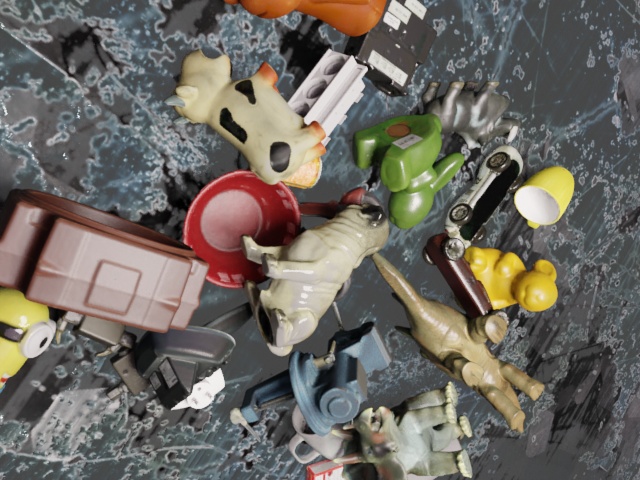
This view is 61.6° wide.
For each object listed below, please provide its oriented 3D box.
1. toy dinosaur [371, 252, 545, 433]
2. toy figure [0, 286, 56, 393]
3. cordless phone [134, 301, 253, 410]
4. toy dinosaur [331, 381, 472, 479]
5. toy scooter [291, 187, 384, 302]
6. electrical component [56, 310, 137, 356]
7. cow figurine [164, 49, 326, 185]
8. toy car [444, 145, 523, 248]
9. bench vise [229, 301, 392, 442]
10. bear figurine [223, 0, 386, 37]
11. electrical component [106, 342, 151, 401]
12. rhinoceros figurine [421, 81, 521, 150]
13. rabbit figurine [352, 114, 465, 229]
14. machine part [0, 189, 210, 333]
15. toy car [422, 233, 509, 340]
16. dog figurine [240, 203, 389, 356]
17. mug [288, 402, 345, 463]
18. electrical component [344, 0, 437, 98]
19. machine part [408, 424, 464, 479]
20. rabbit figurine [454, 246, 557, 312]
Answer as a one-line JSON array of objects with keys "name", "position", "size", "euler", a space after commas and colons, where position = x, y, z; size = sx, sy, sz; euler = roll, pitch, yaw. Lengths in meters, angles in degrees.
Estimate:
[{"name": "toy dinosaur", "position": [0.206, 0.158, 0.863], "size": [0.105, 0.199, 0.470], "euler": [-44, 113, -15]}, {"name": "toy figure", "position": [-0.377, 0.132, 0.591], "size": [0.180, 0.082, 0.089], "euler": [-45, 122, -10]}, {"name": "cordless phone", "position": [-0.134, 0.120, 0.683], "size": [0.184, 0.146, 0.089], "euler": [-32, 83, -37]}, {"name": "toy dinosaur", "position": [0.142, 0.317, 0.878], "size": [0.192, 0.404, 0.131], "euler": [-16, 75, 14]}, {"name": "toy scooter", "position": [-0.002, -0.002, 0.775], "size": [0.135, 0.075, 0.183], "euler": [21, 106, -9]}, {"name": "electrical component", "position": [-0.275, 0.100, 0.665], "size": [0.102, 0.045, 0.078], "euler": [28, 59, -35]}, {"name": "cow figurine", "position": [-0.097, -0.150, 0.651], "size": [0.127, 0.085, 0.195], "euler": [-40, 84, -11]}, {"name": "toy car", "position": [0.286, -0.074, 0.938], "size": [0.201, 0.056, 0.073], "euler": [-52, 127, -7]}, {"name": "bench vise", "position": [-0.019, 0.202, 0.783], "size": [0.241, 0.224, 0.128], "euler": [-25, 112, 10]}, {"name": "bear figurine", "position": [-0.015, -0.328, 0.667], "size": [0.196, 0.120, 0.131], "euler": [7, 95, -26]}, {"name": "electrical component", "position": [-0.245, 0.168, 0.709], "size": [0.094, 0.021, 0.063], "euler": [-34, 116, -21]}, {"name": "rhinoceros figurine", "position": [0.250, -0.202, 0.873], "size": [0.190, 0.073, 0.112], "euler": [-1, 102, -30]}, {"name": "rabbit figurine", "position": [0.136, -0.102, 0.830], "size": [0.159, 0.121, 0.170], "euler": [-36, 135, -25]}, {"name": "machine part", "position": [-0.235, 0.017, 0.572], "size": [0.201, 0.202, 0.087], "euler": [22, 87, -32]}, {"name": "toy car", "position": [0.245, 0.076, 0.893], "size": [0.053, 0.089, 0.202], "euler": [-33, 90, -20]}, {"name": "dog figurine", "position": [0.009, 0.048, 0.694], "size": [0.190, 0.121, 0.172], "euler": [-14, 124, -24]}, {"name": "mug", "position": [0.005, 0.311, 0.856], "size": [0.109, 0.081, 0.107], "euler": [-46, 129, -23]}, {"name": "electrical component", "position": [0.102, -0.291, 0.776], "size": [0.115, 0.058, 0.134], "euler": [26, 88, -34]}, {"name": "machine part", "position": [0.174, 0.408, 0.979], "size": [0.243, 0.079, 0.079], "euler": [-21, 112, -23]}, {"name": "rabbit figurine", "position": [0.343, 0.083, 0.941], "size": [0.162, 0.173, 0.121], "euler": [6, 95, -27]}]
